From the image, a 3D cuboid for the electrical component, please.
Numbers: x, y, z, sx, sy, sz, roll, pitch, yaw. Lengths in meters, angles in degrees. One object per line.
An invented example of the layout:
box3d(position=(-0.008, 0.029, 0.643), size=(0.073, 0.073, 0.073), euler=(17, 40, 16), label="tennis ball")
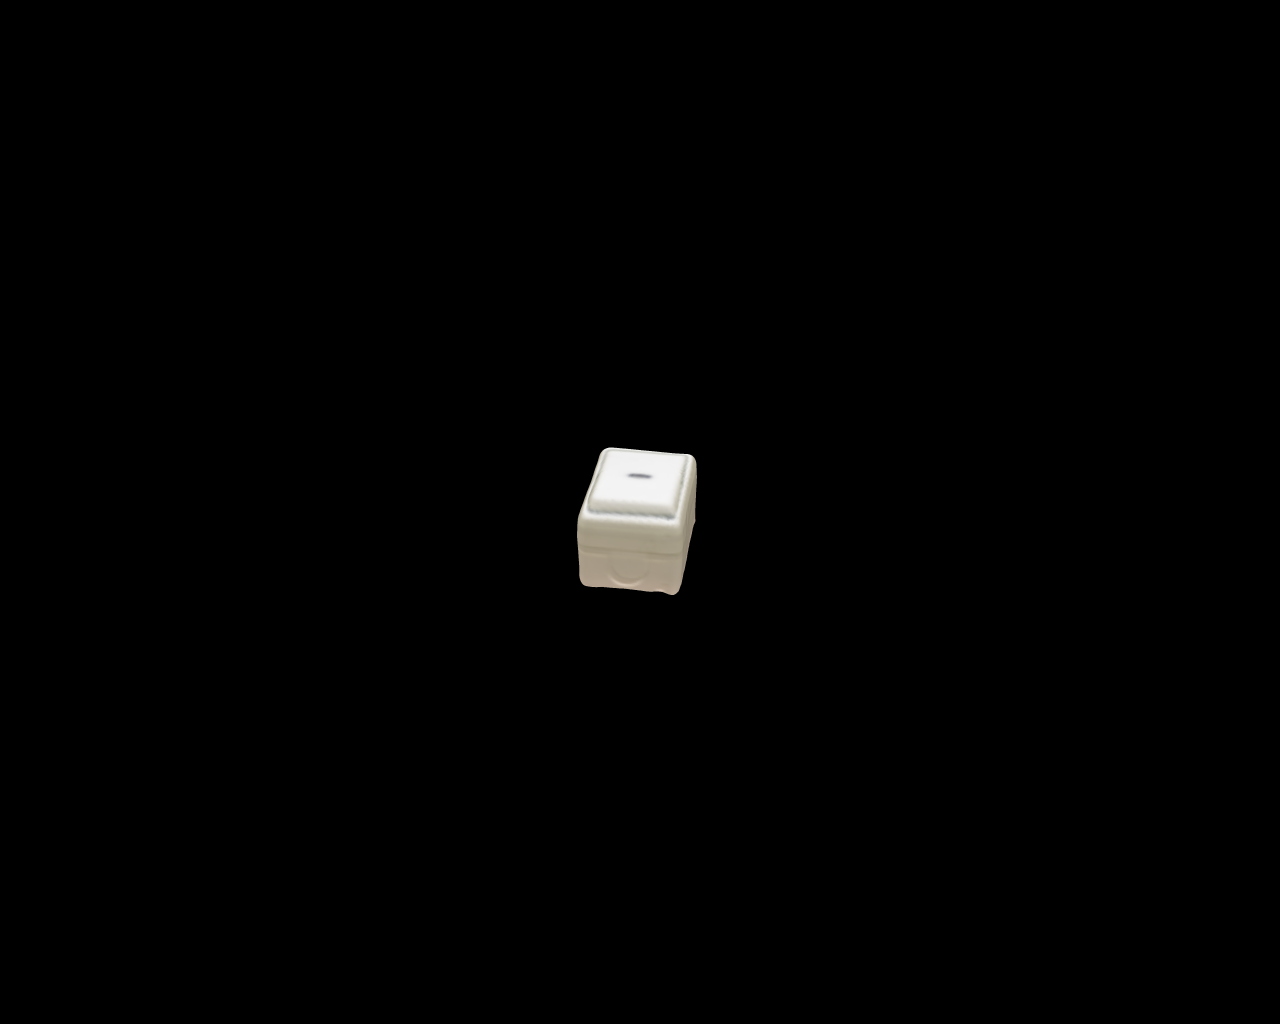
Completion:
box3d(position=(0.001, -0.003, 0.650), size=(0.062, 0.061, 0.096), euler=(6, 37, 8), label="electrical component")
